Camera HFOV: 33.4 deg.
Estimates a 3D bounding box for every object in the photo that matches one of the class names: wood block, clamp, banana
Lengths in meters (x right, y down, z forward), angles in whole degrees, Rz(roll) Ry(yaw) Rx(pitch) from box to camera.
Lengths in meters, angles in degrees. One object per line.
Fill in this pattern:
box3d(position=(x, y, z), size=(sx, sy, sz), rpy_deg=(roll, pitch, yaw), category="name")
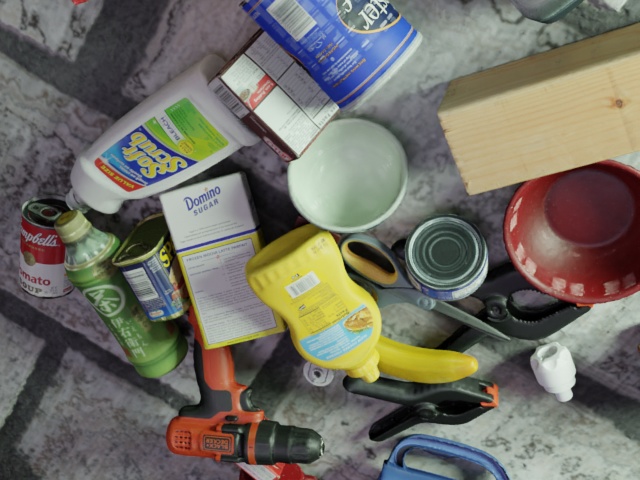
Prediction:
box3d(position=(0.224, -0.121, 0.976), size=(0.206, 0.090, 0.091), rpy_deg=(-14, 114, 23), category="wood block")
box3d(position=(0.180, 0.058, 1.124), size=(0.210, 0.036, 0.164), rpy_deg=(-11, 116, 26), category="clamp")
box3d(position=(0.112, 0.178, 1.205), size=(0.172, 0.039, 0.120), rpy_deg=(-17, 138, 21), category="clamp")
box3d(position=(0.075, 0.117, 1.167), size=(0.198, 0.037, 0.070), rpy_deg=(26, 134, 18), category="banana")

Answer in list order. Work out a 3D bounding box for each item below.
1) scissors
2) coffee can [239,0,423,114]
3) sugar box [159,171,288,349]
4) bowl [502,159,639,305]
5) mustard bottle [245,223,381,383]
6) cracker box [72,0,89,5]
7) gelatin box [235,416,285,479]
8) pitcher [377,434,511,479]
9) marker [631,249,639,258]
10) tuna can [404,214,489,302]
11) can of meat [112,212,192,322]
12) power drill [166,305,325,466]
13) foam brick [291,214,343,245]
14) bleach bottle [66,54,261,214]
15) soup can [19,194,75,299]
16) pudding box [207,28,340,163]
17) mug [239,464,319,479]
box3d(position=(0.095, 0.071, 1.135), size=(0.202, 0.016, 0.096), rpy_deg=(39, 123, -2), category="scissors")
box3d(position=(0.010, -0.202, 0.982), size=(0.140, 0.102, 0.103), rpy_deg=(44, 121, -11), category="coffee can")
box3d(position=(-0.101, 0.022, 1.143), size=(0.093, 0.048, 0.176), rpy_deg=(-14, 94, 7), category="sugar box")
box3d(position=(0.262, -0.019, 1.044), size=(0.162, 0.055, 0.162), rpy_deg=(7, 121, 12), category="bowl")
box3d(position=(0.009, 0.078, 1.113), size=(0.096, 0.058, 0.191), rpy_deg=(-31, 116, 6), category="mustard bottle")
box3d(position=(-0.116, -0.297, 0.927), size=(0.214, 0.164, 0.072), rpy_deg=(-18, 115, 25), category="cracker box")
box3d(position=(-0.079, 0.244, 1.287), size=(0.089, 0.073, 0.030), rpy_deg=(40, 121, -8), category="gelatin box")
box3d(position=(0.176, 0.335, 1.244), size=(0.243, 0.145, 0.149), rpy_deg=(10, 134, 6), category="pitcher")
box3d(position=(0.361, -0.012, 1.041), size=(0.121, 0.020, 0.020), rpy_deg=(-33, 106, 29), category="marker")
box3d(position=(0.128, 0.017, 1.085), size=(0.086, 0.086, 0.033), rpy_deg=(6, 160, 13), category="tuna can")
box3d(position=(-0.173, 0.029, 1.173), size=(0.058, 0.102, 0.084), rpy_deg=(-15, 116, 22), category="can of meat")
box3d(position=(-0.083, 0.161, 1.206), size=(0.184, 0.057, 0.188), rpy_deg=(2, 92, 11), category="power drill")
box3d(position=(-0.007, 0.001, 1.137), size=(0.053, 0.051, 0.078), rpy_deg=(26, 123, -1), category="foam brick")
box3d(position=(-0.175, -0.090, 1.127), size=(0.251, 0.068, 0.102), rpy_deg=(-31, 109, 32), category="bleach bottle")
box3d(position=(-0.308, 0.008, 1.219), size=(0.068, 0.068, 0.102), rpy_deg=(17, 123, 6), category="soup can")
box3d(position=(-0.038, -0.145, 1.038), size=(0.113, 0.090, 0.039), rpy_deg=(44, 161, -13), category="pudding box")
box3d(position=(-0.051, 0.320, 1.323), size=(0.117, 0.093, 0.081), rpy_deg=(-2, 118, -18), category="mug")
